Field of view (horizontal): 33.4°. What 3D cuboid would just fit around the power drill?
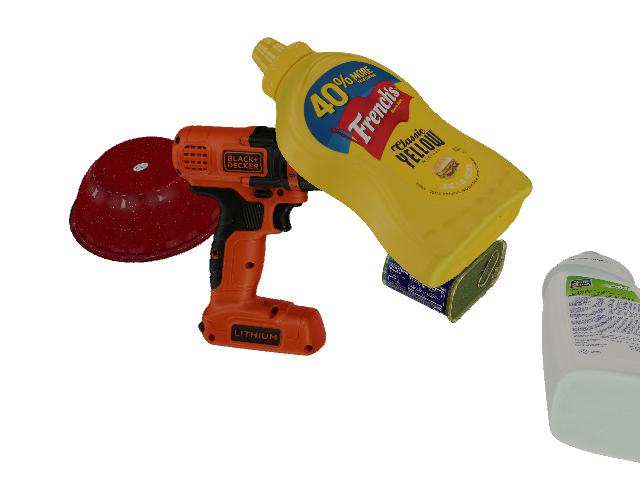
[{"bbox_3d":[-0.031,-0.003,0.881,0.184,0.188,0.057,5,15,15],"label":"power drill"}]

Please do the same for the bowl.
[{"bbox_3d":[-0.168,-0.052,1.029,0.162,0.055,0.162,-4,42,3],"label":"bowl"}]

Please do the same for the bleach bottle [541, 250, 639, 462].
[{"bbox_3d":[0.221,0.070,0.815,0.102,0.068,0.250,10,24,7],"label":"bleach bottle"}]

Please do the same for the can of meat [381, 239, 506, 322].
[{"bbox_3d":[0.122,0.023,1.063,0.084,0.057,0.101,26,45,28],"label":"can of meat"}]

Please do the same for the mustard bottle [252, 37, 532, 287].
[{"bbox_3d":[0.030,-0.062,0.657,0.096,0.192,0.058,-38,-19,-31],"label":"mustard bottle"}]
